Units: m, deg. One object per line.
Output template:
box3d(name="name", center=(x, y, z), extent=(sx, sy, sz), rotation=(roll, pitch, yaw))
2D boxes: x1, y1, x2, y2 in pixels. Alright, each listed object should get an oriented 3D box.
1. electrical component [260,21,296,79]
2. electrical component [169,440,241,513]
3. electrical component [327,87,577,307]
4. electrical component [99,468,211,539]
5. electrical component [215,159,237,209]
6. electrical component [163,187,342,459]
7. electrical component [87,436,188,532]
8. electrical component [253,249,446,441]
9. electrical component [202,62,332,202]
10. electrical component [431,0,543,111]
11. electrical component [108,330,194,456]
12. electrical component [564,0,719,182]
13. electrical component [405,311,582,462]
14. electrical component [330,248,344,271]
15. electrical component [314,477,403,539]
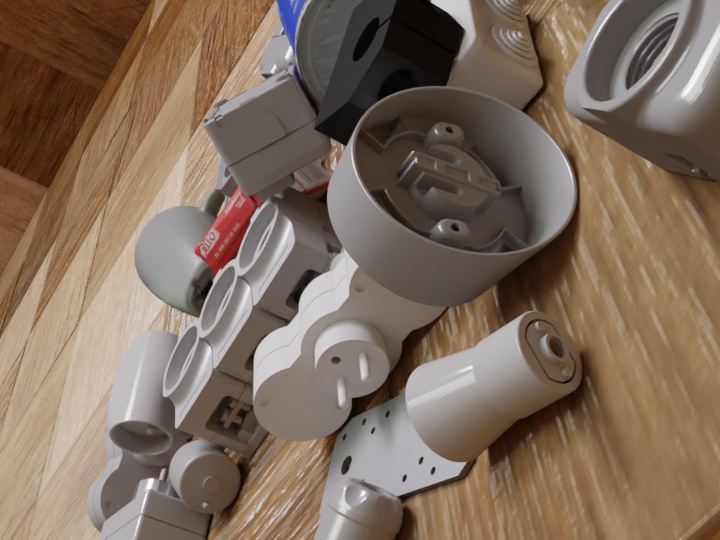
box3d(name="electrical component", center=(-0.044, -0.176, 0.891), extent=(0.059, 0.054, 0.095), rotation=(-64, 21, -1))
box3d(name="electrical component", center=(-0.105, 0.130, 0.702), extent=(0.040, 0.040, 0.078), rotation=(-66, 21, -4))
box3d(name="electrical component", center=(0.038, -0.034, 0.481), extent=(0.064, 0.099, 0.099), rotation=(-51, 24, 46))
box3d(name="electrical component", center=(-0.138, 0.166, 0.729), extent=(0.083, 0.047, 0.075), rotation=(-40, 32, 47))
box3d(name="electrical component", center=(-0.071, -0.075, 0.825), extent=(0.081, 0.064, 0.042), rotation=(-48, 26, 36))
box3d(name="electrical component", center=(-0.064, 0.030, 0.691), extent=(0.150, 0.062, 0.089), rotation=(-56, 22, 20))
box3d(name="electrical component", center=(-0.154, 0.129, 0.803), extent=(0.074, 0.052, 0.138), rotation=(-29, 41, 56))
box3d(name="electrical component", center=(-0.005, 0.039, 0.547), extent=(0.138, 0.052, 0.073), rotation=(-50, 24, 24))
box3d(name="electrical component", center=(-0.055, -0.088, 0.682), extent=(0.062, 0.061, 0.096), rotation=(-28, 15, 5))
box3d(name="electrical component", center=(0.052, -0.103, 0.587), extent=(0.099, 0.048, 0.099), rotation=(-50, 25, 33))
box3d(name="electrical component", center=(-0.131, 0.093, 0.754), extent=(0.043, 0.079, 0.077), rotation=(-33, 36, 35))
box3d(name="electrical component", center=(0.117, -0.067, 0.378), extent=(0.053, 0.059, 0.095), rotation=(-63, 21, 4))
box3d(name="electrical component", center=(0.055, 0.044, 0.425), extent=(0.065, 0.044, 0.044), rotation=(-38, 33, 40))
box3d(name="electrical component", center=(0.000, 0.000, 0.613), extent=(0.035, 0.035, 0.061), rotation=(-42, 28, 44))
box3d(name="electrical component", center=(-0.005, 0.126, 0.481), extent=(0.061, 0.035, 0.035), rotation=(-68, 21, -3))
